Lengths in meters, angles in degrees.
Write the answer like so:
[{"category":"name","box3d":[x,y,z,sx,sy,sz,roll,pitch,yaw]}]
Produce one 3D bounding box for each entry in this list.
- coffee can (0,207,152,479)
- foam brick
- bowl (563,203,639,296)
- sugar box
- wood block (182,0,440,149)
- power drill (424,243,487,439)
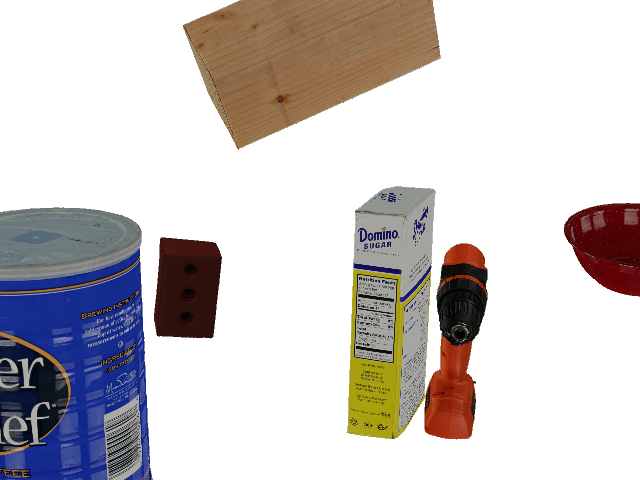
[{"category":"coffee can","box3d":[-0.139,0.063,0.542,0.103,0.140,0.103,0,17,0]},{"category":"foam brick","box3d":[-0.120,0.042,0.959,0.053,0.078,0.051,3,14,-12]},{"category":"bowl","box3d":[0.344,0.015,1.156,0.162,0.055,0.162,-2,26,1]},{"category":"sugar box","box3d":[0.054,0.053,0.816,0.048,0.176,0.093,4,15,19]},{"category":"wood block","box3d":[-0.006,-0.180,0.969,0.206,0.090,0.091,-25,-39,-5]},{"category":"power drill","box3d":[0.147,0.116,1.148,0.057,0.188,0.184,8,25,8]}]
